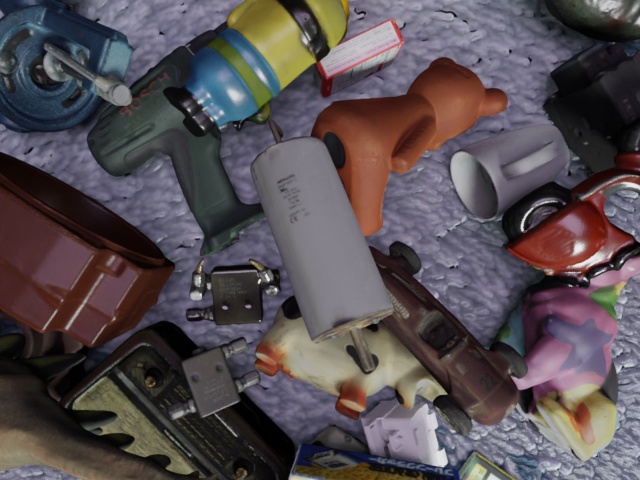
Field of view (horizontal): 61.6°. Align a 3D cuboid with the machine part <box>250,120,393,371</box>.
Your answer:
[{"bbox_3d":[-0.001,-0.001,0.474,0.079,0.079,0.243,-20,75,-1],"label":"machine part"}]

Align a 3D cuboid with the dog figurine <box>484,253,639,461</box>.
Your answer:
[{"bbox_3d":[0.278,0.089,0.559,0.219,0.108,0.191,-43,91,-3],"label":"dog figurine"}]

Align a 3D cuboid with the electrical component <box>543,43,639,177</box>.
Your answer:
[{"bbox_3d":[0.295,-0.131,0.549,0.058,0.115,0.134,-33,92,-5],"label":"electrical component"}]

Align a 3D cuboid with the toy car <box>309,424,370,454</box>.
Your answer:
[{"bbox_3d":[-0.019,0.295,0.580,0.073,0.056,0.201,36,91,-8],"label":"toy car"}]

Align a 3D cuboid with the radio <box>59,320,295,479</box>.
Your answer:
[{"bbox_3d":[-0.140,0.202,0.564,0.131,0.073,0.229,-44,92,-1],"label":"radio"}]

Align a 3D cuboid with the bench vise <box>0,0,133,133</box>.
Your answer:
[{"bbox_3d":[-0.242,-0.193,0.508,0.241,0.128,0.223,31,99,34],"label":"bench vise"}]

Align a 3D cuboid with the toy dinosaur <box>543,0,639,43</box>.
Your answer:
[{"bbox_3d":[0.320,-0.268,0.543,0.405,0.131,0.192,-5,90,0],"label":"toy dinosaur"}]

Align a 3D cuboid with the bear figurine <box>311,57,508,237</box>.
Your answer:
[{"bbox_3d":[0.086,-0.108,0.559,0.196,0.131,0.120,-26,54,-29],"label":"bear figurine"}]

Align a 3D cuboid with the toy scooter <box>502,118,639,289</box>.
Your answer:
[{"bbox_3d":[0.270,-0.014,0.488,0.184,0.075,0.135,-37,87,18],"label":"toy scooter"}]

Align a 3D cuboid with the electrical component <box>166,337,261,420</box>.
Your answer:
[{"bbox_3d":[-0.108,0.135,0.522,0.094,0.021,0.063,-21,81,-18],"label":"electrical component"}]

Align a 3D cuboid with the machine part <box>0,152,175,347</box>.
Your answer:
[{"bbox_3d":[-0.244,0.002,0.494,0.201,0.201,0.087,32,88,-2],"label":"machine part"}]

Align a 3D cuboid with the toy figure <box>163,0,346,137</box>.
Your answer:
[{"bbox_3d":[-0.054,-0.166,0.493,0.089,0.082,0.180,39,78,26],"label":"toy figure"}]

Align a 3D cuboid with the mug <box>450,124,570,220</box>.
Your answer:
[{"bbox_3d":[0.206,-0.082,0.557,0.107,0.109,0.081,-28,86,-13],"label":"mug"}]

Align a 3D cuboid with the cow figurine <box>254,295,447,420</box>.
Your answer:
[{"bbox_3d":[0.043,0.114,0.558,0.195,0.085,0.127,23,65,10],"label":"cow figurine"}]

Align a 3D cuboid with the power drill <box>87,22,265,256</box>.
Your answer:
[{"bbox_3d":[-0.106,-0.102,0.558,0.232,0.086,0.207,-31,96,-1],"label":"power drill"}]

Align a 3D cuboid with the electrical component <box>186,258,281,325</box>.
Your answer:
[{"bbox_3d":[-0.093,0.054,0.572,0.102,0.045,0.078,3,98,-3],"label":"electrical component"}]

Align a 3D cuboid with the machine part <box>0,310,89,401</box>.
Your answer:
[{"bbox_3d":[-0.328,0.104,0.567,0.179,0.056,0.179,0,92,-2],"label":"machine part"}]

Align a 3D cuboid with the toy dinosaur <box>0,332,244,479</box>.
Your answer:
[{"bbox_3d":[-0.283,0.135,0.429,0.472,0.198,0.105,16,97,19],"label":"toy dinosaur"}]

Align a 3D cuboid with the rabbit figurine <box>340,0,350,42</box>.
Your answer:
[{"bbox_3d":[-0.006,-0.287,0.543,0.162,0.122,0.173,8,110,1],"label":"rabbit figurine"}]

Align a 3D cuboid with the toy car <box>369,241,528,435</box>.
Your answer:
[{"bbox_3d":[0.099,0.081,0.499,0.089,0.053,0.202,-36,69,-13],"label":"toy car"}]
